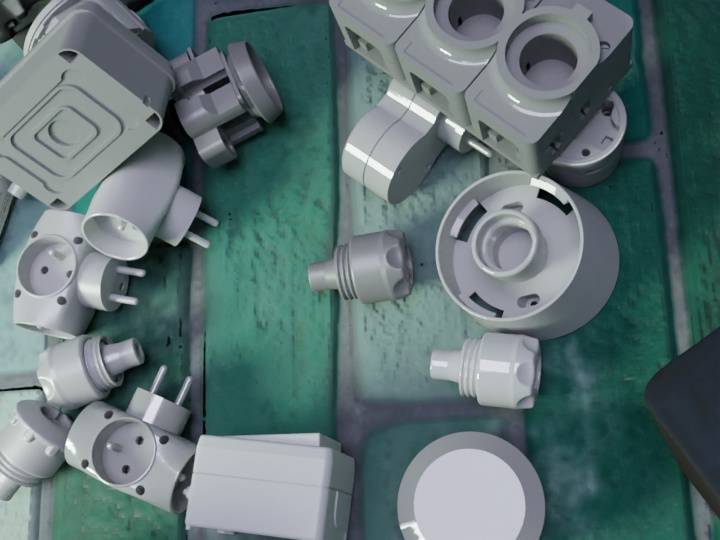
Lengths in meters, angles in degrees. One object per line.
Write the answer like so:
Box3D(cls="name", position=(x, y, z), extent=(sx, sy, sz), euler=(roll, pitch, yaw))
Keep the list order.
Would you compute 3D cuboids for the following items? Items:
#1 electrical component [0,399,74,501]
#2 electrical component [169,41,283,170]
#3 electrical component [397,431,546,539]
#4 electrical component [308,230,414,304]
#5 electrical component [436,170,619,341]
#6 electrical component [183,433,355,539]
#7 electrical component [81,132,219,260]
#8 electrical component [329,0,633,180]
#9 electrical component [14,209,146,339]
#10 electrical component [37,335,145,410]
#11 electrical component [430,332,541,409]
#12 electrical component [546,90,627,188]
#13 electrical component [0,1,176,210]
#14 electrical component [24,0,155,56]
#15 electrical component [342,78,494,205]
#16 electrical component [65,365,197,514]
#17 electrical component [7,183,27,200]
Box3D(cls="electrical component", position=(-0.209, 0.116, 0.676), extent=(0.048, 0.048, 0.062), euler=(40, 95, 20))
Box3D(cls="electrical component", position=(-0.087, -0.114, 0.704), extent=(0.057, 0.058, 0.078), euler=(-26, 70, 8))
Box3D(cls="electrical component", position=(0.064, 0.133, 0.600), extent=(0.080, 0.051, 0.080), euler=(-4, 74, 13))
Box3D(cls="electrical component", position=(0.000, 0.000, 0.658), extent=(0.062, 0.043, 0.043), euler=(-9, 73, 12))
Box3D(cls="electrical component", position=(0.097, -0.009, 0.639), extent=(0.099, 0.064, 0.099), euler=(-7, 74, 26))
Box3D(cls="electrical component", position=(-0.056, 0.125, 0.626), extent=(0.096, 0.061, 0.061), euler=(3, 75, 14))
Box3D(cls="electrical component", position=(-0.129, -0.041, 0.693), extent=(0.079, 0.043, 0.077), euler=(29, 50, -17))
Box3D(cls="electrical component", position=(0.068, -0.136, 0.613), extent=(0.150, 0.061, 0.089), euler=(38, 85, 19))
Box3D(cls="electrical component", position=(-0.177, 0.006, 0.698), extent=(0.079, 0.044, 0.077), euler=(8, 77, 16))
Box3D(cls="electrical component", position=(-0.168, 0.061, 0.681), extent=(0.062, 0.043, 0.043), euler=(-20, 71, 6))
Box3D(cls="electrical component", position=(0.073, 0.057, 0.624), extent=(0.062, 0.043, 0.043), euler=(4, 76, 16))
Box3D(cls="electrical component", position=(0.132, -0.080, 0.647), extent=(0.055, 0.047, 0.055), euler=(-4, 74, 13))
Box3D(cls="electrical component", position=(-0.178, -0.101, 0.668), extent=(0.113, 0.078, 0.057), euler=(-34, 34, 29))
Box3D(cls="electrical component", position=(-0.180, -0.149, 0.725), extent=(0.080, 0.080, 0.051), euler=(-45, 75, -2))
Box3D(cls="electrical component", position=(0.058, -0.097, 0.666), extent=(0.074, 0.052, 0.138), euler=(36, 85, 20))
Box3D(cls="electrical component", position=(-0.129, 0.098, 0.660), extent=(0.077, 0.044, 0.079), euler=(20, 78, 18))
Box3D(cls="electrical component", position=(-0.220, -0.077, 0.737), extent=(0.035, 0.035, 0.061), euler=(31, 86, 19))
